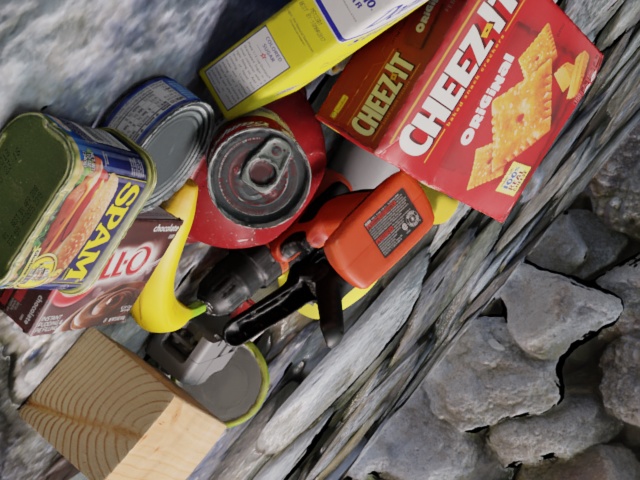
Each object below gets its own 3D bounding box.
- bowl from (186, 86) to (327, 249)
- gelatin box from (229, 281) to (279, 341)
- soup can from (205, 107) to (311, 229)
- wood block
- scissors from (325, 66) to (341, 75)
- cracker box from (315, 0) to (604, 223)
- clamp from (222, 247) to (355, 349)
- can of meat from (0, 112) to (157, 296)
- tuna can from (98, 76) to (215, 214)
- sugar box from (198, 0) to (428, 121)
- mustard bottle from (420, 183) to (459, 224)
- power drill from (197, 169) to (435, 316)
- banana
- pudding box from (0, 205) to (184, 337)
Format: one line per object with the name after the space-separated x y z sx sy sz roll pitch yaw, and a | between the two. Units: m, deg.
-0.044 -0.048 0.855 0.162 0.055 0.162 -47 164 -19 | bowl
-0.059 0.065 1.112 0.089 0.030 0.073 -37 159 -44 | gelatin box
-0.045 -0.053 0.737 0.068 0.068 0.102 -55 -165 9 | soup can
-0.158 0.153 0.903 0.090 0.091 0.206 -50 165 -8 | wood block
0.066 -0.214 0.879 0.202 0.016 0.096 -52 167 -2 | scissors
0.116 -0.117 0.807 0.213 0.072 0.164 20 103 -55 | cracker box
-0.013 0.044 0.963 0.171 0.120 0.039 -58 139 -53 | clamp
-0.152 -0.019 0.602 0.102 0.057 0.083 -56 162 9 | can of meat
-0.108 -0.061 0.679 0.086 0.034 0.086 -48 164 -19 | tuna can
0.012 -0.141 0.683 0.177 0.048 0.093 -24 -173 41 | sugar box
0.106 -0.055 1.198 0.058 0.096 0.191 -59 164 21 | mustard bottle
-0.006 0.001 0.909 0.184 0.057 0.188 -45 -157 -24 | power drill
-0.122 0.025 0.827 0.069 0.037 0.198 -52 166 -28 | banana
-0.151 0.014 0.710 0.090 0.039 0.113 -57 164 14 | pudding box
